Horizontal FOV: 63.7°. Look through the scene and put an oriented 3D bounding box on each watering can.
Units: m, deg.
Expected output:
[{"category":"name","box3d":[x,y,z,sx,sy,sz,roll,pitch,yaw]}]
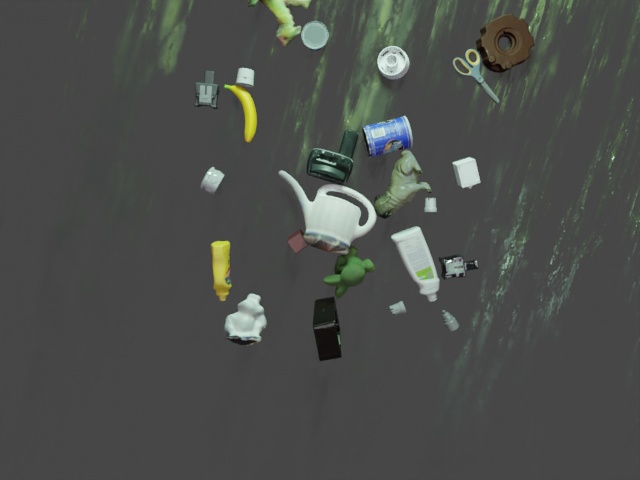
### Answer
[{"category":"watering can","box3d":[0.005,-0.083,1.650,0.347,0.102,0.227,18,73,-2]}]

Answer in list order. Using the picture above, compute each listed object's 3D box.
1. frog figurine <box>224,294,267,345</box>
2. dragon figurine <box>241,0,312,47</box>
[{"category":"frog figurine","box3d":[-0.245,0.263,1.708,0.137,0.120,0.163,-2,61,7]},{"category":"dragon figurine","box3d":[-0.116,-0.819,1.605,0.243,0.123,0.408,3,98,-19]}]
